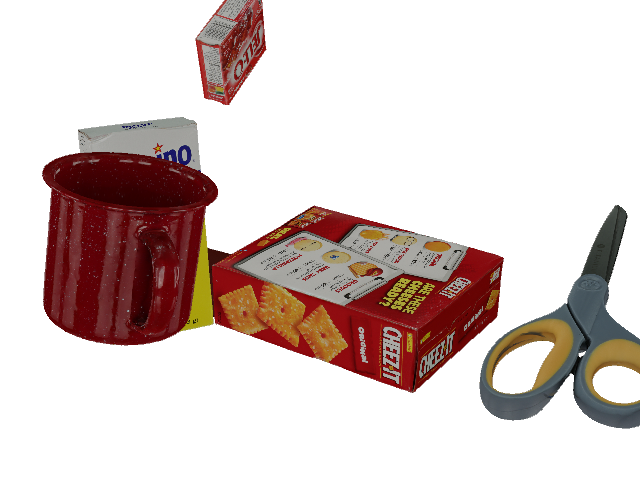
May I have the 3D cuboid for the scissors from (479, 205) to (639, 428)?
[{"bbox_3d":[0.158,0.038,0.566,0.096,0.016,0.201,19,40,35],"label":"scissors"}]

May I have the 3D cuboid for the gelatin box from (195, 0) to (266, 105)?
[{"bbox_3d":[-0.082,-0.184,1.004,0.030,0.089,0.073,18,-37,15],"label":"gelatin box"}]

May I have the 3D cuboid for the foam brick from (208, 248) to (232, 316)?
[{"bbox_3d":[-0.131,0.040,1.128,0.078,0.051,0.053,15,31,2],"label":"foam brick"}]

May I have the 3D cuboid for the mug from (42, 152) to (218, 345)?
[{"bbox_3d":[-0.101,0.009,0.572,0.093,0.081,0.117,-2,24,-31],"label":"mug"}]

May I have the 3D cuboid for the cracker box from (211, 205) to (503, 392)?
[{"bbox_3d":[0.034,0.047,0.973,0.214,0.072,0.163,17,30,31],"label":"cracker box"}]

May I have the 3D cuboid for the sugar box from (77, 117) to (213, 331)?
[{"bbox_3d":[-0.144,-0.009,0.888,0.093,0.176,0.048,-11,19,-24],"label":"sugar box"}]
